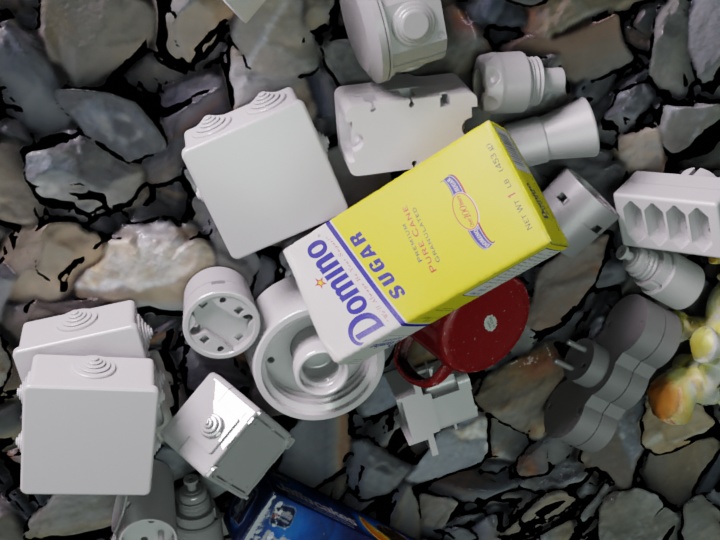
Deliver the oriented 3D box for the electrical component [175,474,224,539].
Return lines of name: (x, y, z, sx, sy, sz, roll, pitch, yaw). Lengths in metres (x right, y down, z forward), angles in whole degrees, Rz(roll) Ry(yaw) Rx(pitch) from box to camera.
electrical component: (-0.133, 0.200, 0.870, 0.040, 0.040, 0.078, -7, 117, -8)

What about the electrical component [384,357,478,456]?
electrical component: (0.058, 0.101, 0.861, 0.064, 0.042, 0.081, -19, 119, -6)

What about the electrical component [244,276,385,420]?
electrical component: (-0.033, 0.063, 0.812, 0.108, 0.060, 0.108, -5, 117, -10)

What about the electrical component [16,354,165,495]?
electrical component: (-0.188, 0.107, 0.750, 0.100, 0.048, 0.099, 3, 115, -13)

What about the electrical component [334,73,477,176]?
electrical component: (0.031, -0.103, 0.745, 0.089, 0.055, 0.050, -8, 118, -8)

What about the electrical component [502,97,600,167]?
electrical component: (0.136, -0.096, 0.780, 0.065, 0.044, 0.044, -14, 118, 1)

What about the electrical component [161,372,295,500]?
electrical component: (-0.102, 0.120, 0.801, 0.061, 0.061, 0.096, -50, 153, -9)

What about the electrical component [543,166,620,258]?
electrical component: (0.158, -0.042, 0.804, 0.055, 0.055, 0.047, 36, 108, -25)

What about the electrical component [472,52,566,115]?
electrical component: (0.113, -0.132, 0.756, 0.062, 0.043, 0.043, -5, 117, -11)

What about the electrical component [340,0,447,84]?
electrical component: (0.020, -0.166, 0.700, 0.051, 0.080, 0.080, -18, 118, -8)

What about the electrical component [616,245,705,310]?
electrical component: (0.235, 0.001, 0.849, 0.078, 0.040, 0.040, 26, 108, -22)

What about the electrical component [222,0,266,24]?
electrical component: (-0.084, -0.209, 0.644, 0.060, 0.108, 0.108, -43, 116, 4)

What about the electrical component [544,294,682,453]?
electrical component: (0.191, 0.078, 0.871, 0.074, 0.052, 0.138, 25, 108, -22)

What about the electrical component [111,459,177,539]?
electrical component: (-0.172, 0.202, 0.842, 0.044, 0.077, 0.079, 16, 112, -19)

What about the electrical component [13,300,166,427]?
electrical component: (-0.197, 0.076, 0.790, 0.100, 0.048, 0.099, -12, 118, -6)

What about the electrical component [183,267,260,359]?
electrical component: (-0.103, 0.029, 0.788, 0.055, 0.047, 0.055, -5, 117, -10)

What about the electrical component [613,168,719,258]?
electrical component: (0.249, -0.052, 0.812, 0.076, 0.083, 0.047, -40, 125, -35)

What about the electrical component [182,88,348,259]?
electrical component: (-0.067, -0.069, 0.746, 0.100, 0.048, 0.099, -23, 118, 0)
